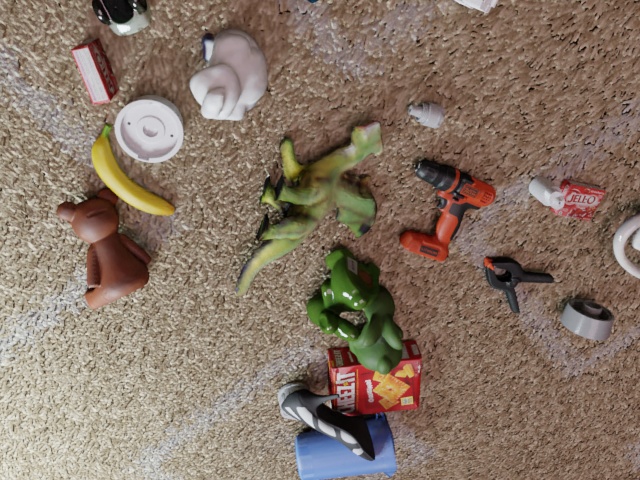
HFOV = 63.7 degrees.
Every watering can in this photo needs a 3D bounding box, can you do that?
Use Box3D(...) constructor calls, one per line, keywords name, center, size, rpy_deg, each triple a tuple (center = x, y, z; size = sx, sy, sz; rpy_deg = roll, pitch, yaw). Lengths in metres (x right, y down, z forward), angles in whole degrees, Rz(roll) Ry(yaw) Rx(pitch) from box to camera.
Box3D(name="watering can", center=(0.800, 0.008, 1.128), size=(0.346, 0.106, 0.221), rpy_deg=(21, 112, -19))

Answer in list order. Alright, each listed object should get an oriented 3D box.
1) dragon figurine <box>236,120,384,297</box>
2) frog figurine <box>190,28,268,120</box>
Box3D(name="dragon figurine", center=(0.003, -0.049, 0.976), size=(0.242, 0.125, 0.403), rpy_deg=(11, 118, -24))
Box3D(name="frog figurine", center=(-0.137, -0.252, 0.802), size=(0.122, 0.163, 0.135), rpy_deg=(7, 118, -15))
